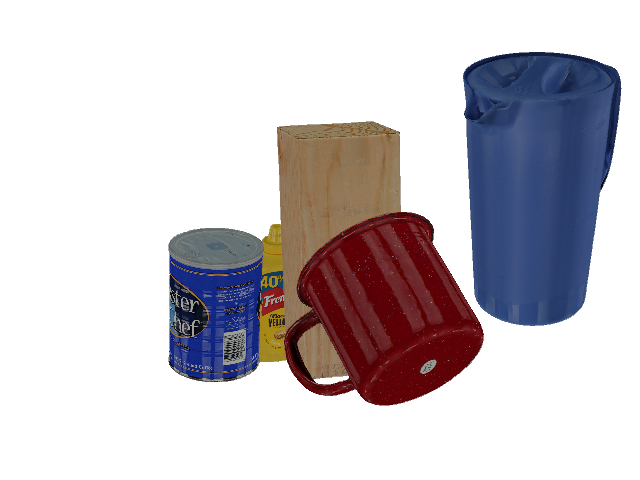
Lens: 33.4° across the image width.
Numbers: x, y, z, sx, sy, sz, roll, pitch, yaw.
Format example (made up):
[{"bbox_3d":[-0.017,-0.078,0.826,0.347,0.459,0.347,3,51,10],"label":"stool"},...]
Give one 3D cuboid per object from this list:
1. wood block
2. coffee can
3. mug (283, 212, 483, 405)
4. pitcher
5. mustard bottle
[{"bbox_3d":[0.017,0.006,0.929,0.090,0.206,0.091,-4,13,-12],"label":"wood block"},{"bbox_3d":[-0.115,0.069,1.169,0.103,0.140,0.103,3,22,-1],"label":"coffee can"},{"bbox_3d":[0.033,0.049,0.633,0.117,0.081,0.093,-29,-30,2],"label":"mug"},{"bbox_3d":[0.209,-0.050,1.005,0.149,0.243,0.145,0,28,7],"label":"pitcher"},{"bbox_3d":[-0.061,0.069,1.452,0.096,0.192,0.058,-5,23,-16],"label":"mustard bottle"}]
